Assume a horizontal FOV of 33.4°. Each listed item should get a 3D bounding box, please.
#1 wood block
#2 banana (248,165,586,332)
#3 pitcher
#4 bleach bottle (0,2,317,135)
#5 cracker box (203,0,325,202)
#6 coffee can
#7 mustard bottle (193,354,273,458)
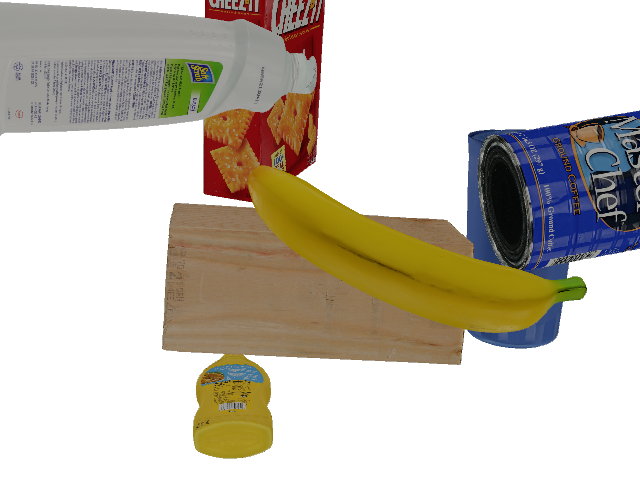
[{"bbox_3d":[-0.006,0.030,0.762,0.206,0.090,0.091,4,11,-6],"label":"wood block"},{"bbox_3d":[0.035,0.007,0.558,0.198,0.037,0.069,22,17,19],"label":"banana"},{"bbox_3d":[0.226,-0.002,1.217,0.149,0.243,0.145,-7,16,-33],"label":"pitcher"},{"bbox_3d":[-0.128,-0.124,0.805,0.250,0.068,0.103,0,-38,-16],"label":"bleach bottle"},{"bbox_3d":[-0.053,-0.163,1.065,0.072,0.214,0.164,11,22,17],"label":"cracker box"},{"bbox_3d":[0.199,-0.038,0.780,0.140,0.103,0.103,-10,1,-8],"label":"coffee can"},{"bbox_3d":[-0.111,0.198,1.358,0.096,0.058,0.191,-4,26,-3],"label":"mustard bottle"}]
